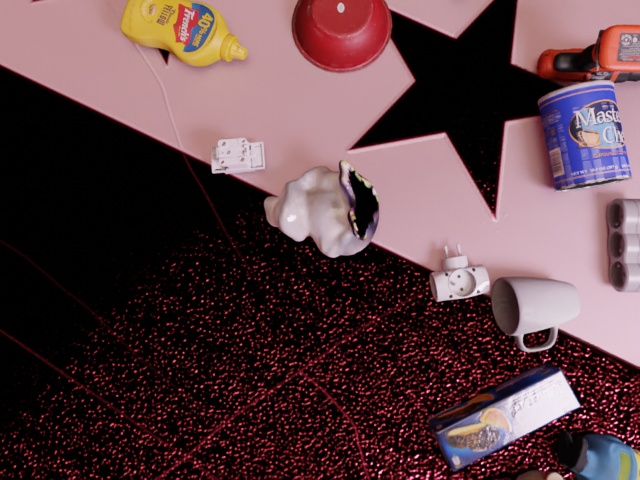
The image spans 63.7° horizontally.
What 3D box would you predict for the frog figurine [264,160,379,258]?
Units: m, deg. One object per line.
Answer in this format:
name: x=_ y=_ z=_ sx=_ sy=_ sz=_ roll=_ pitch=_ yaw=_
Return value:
frog figurine: x=0.002 y=-0.038 z=0.762 sx=0.158 sy=0.124 sz=0.137 roll=-17 pitch=95 yaw=35
